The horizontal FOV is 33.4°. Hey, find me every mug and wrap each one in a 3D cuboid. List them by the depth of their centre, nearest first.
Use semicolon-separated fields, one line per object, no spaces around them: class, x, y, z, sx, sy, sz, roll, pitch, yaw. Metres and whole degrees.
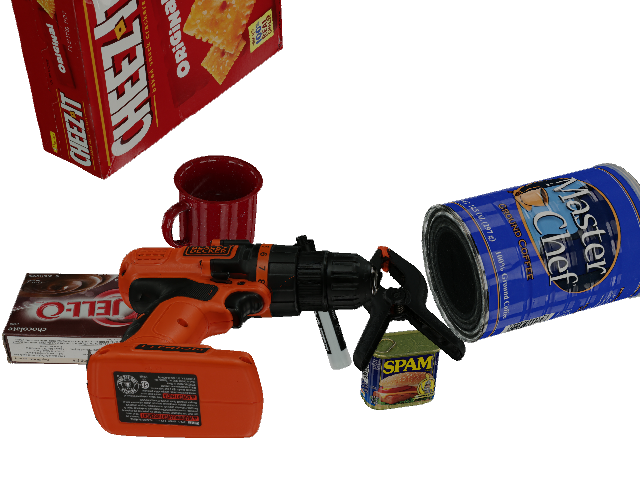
mug;-0.118;-0.028;1.133;0.093;0.081;0.117;33;44;32

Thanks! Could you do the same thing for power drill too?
power drill;-0.059;0.056;0.692;0.184;0.057;0.187;-1;22;8

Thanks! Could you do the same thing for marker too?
marker;0.001;0.053;0.921;0.020;0.121;0.020;-16;12;3

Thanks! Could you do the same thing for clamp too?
clamp;0.095;0.075;1.183;0.120;0.171;0.039;4;-43;-4

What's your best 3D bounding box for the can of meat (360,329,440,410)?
can of meat;0.104;0.169;1.395;0.102;0.084;0.057;-4;24;-18

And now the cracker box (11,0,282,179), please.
cracker box;-0.115;-0.170;0.779;0.072;0.164;0.213;26;49;25

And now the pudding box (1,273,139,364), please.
pudding box;-0.213;0.069;0.941;0.113;0.039;0.090;-1;33;1

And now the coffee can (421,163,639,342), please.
coffee can;0.159;0.008;0.779;0.140;0.103;0.103;-14;4;-15
